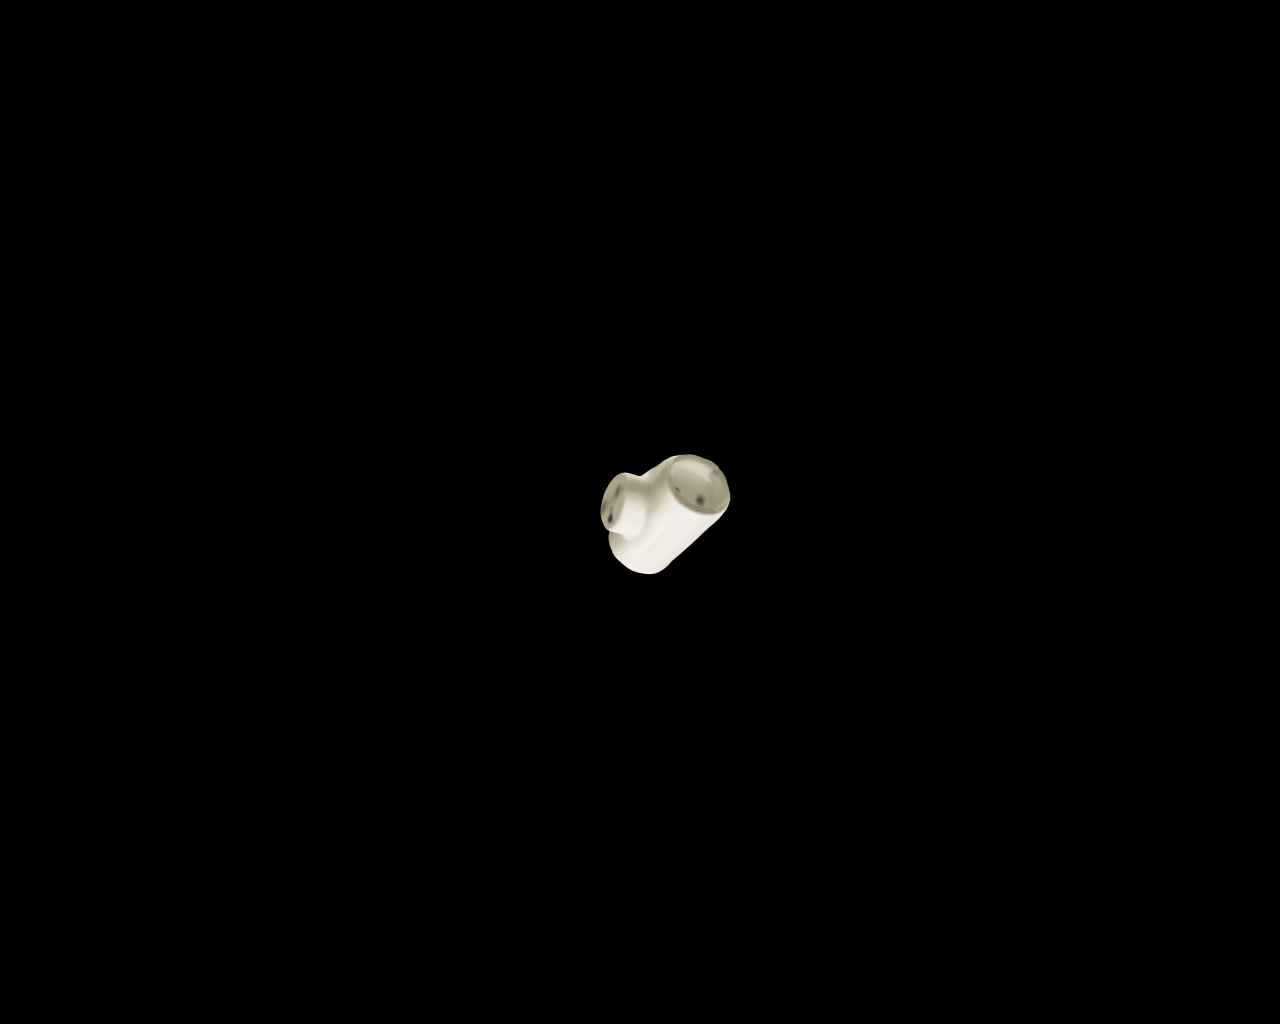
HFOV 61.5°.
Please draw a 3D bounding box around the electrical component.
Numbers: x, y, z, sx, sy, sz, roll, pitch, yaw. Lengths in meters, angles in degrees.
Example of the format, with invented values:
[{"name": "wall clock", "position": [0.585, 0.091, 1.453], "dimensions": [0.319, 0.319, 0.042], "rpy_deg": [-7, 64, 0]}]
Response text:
[{"name": "electrical component", "position": [0.001, -0.003, 0.650], "dimensions": [0.079, 0.043, 0.077], "rpy_deg": [16, -37, -22]}]
